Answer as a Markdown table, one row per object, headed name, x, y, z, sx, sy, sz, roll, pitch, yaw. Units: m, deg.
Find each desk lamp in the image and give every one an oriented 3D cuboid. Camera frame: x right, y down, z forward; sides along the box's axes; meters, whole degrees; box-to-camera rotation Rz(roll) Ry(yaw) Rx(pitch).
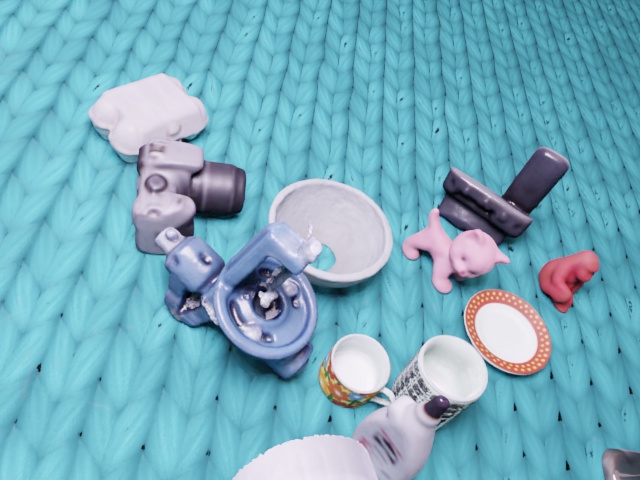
| name | x | y | z | sx | sy | sz | roll | pitch | yaw |
| --- | --- | --- | --- | --- | --- | --- | --- | --- | --- |
| desk lamp | -0.010 | 0.283 | 0.443 | 0.118 | 0.213 | 0.203 | 1 | 53 | -19 |

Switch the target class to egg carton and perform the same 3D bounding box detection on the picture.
| name | x | y | z | sx | sy | sz | roll | pitch | yaw |
| --- | --- | --- | --- | --- | --- | --- | --- | --- | --- |
| egg carton | -0.239 | -0.173 | 0.811 | 0.107 | 0.069 | 0.151 | 44 | 52 | 16 |

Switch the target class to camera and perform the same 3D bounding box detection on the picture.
| name | x | y | z | sx | sy | sz | roll | pitch | yaw |
| --- | --- | --- | --- | --- | --- | --- | --- | --- | --- |
| camera | -0.164 | -0.064 | 0.732 | 0.137 | 0.100 | 0.143 | 5 | 52 | -16 |

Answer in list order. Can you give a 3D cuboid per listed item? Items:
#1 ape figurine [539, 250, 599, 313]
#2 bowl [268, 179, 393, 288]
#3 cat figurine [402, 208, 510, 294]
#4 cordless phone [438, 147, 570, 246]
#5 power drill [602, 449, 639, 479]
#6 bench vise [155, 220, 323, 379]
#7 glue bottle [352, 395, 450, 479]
| name | x | y | z | sx | sy | sz | roll | pitch | yaw |
| --- | --- | --- | --- | --- | --- | --- | --- | --- | --- |
| ape figurine | 0.371 | 0.051 | 0.841 | 0.078 | 0.092 | 0.076 | -10 | 57 | -26 |
| bowl | 0.007 | 0.003 | 0.759 | 0.168 | 0.074 | 0.167 | 10 | 51 | -12 |
| cat figurine | 0.190 | 0.010 | 0.790 | 0.067 | 0.117 | 0.127 | -30 | 67 | -35 |
| cordless phone | 0.270 | -0.088 | 0.851 | 0.147 | 0.185 | 0.094 | 33 | 50 | 8 |
| power drill | 0.419 | 0.240 | 0.633 | 0.230 | 0.208 | 0.075 | 10 | 51 | -12 |
| bench vise | -0.086 | 0.045 | 0.596 | 0.207 | 0.219 | 0.121 | 20 | 49 | -4 |
| glue bottle | 0.087 | 0.192 | 0.575 | 0.037 | 0.173 | 0.078 | -28 | 66 | -34 |
